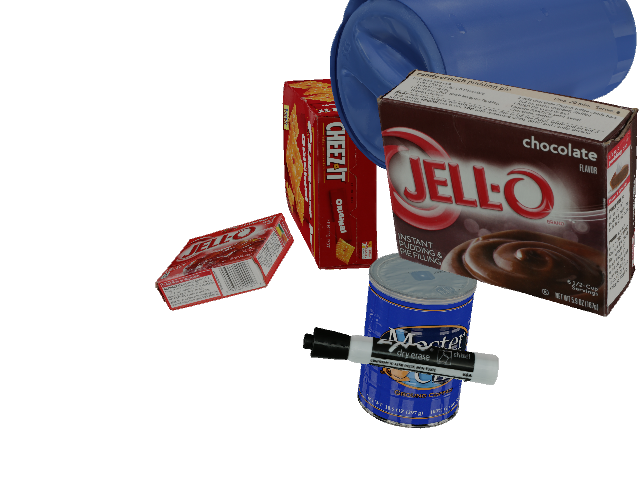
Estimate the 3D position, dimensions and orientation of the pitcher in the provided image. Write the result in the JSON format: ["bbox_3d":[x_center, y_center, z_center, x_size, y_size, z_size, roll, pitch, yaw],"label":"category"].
[{"bbox_3d":[0.141,-0.135,0.849,0.242,0.149,0.145,-18,34,-34],"label":"pitcher"}]

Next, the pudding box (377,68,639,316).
[{"bbox_3d":[0.084,-0.024,0.483,0.114,0.090,0.039,14,43,32],"label":"pudding box"}]

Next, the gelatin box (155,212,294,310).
[{"bbox_3d":[-0.073,0.016,0.820,0.089,0.030,0.073,-15,22,24],"label":"gelatin box"}]

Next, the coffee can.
[{"bbox_3d":[0.092,0.095,1.038,0.103,0.140,0.103,3,24,-2],"label":"coffee can"}]

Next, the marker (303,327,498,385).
[{"bbox_3d":[0.049,0.071,0.662,0.121,0.020,0.020,9,0,-1],"label":"marker"}]

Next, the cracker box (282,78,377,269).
[{"bbox_3d":[0.007,-0.079,1.164,0.072,0.164,0.214,-4,18,-8],"label":"cracker box"}]
